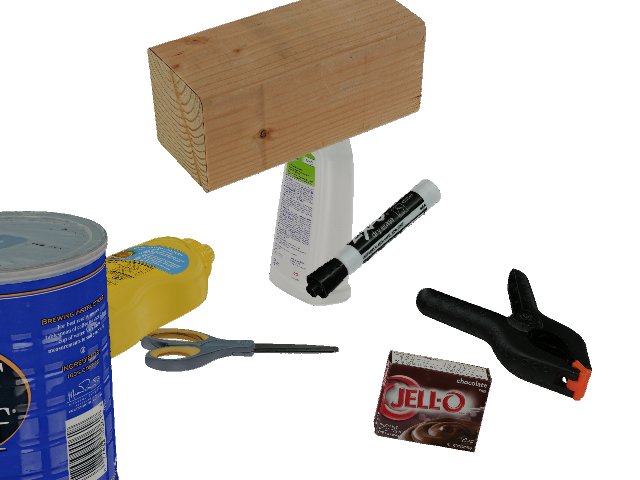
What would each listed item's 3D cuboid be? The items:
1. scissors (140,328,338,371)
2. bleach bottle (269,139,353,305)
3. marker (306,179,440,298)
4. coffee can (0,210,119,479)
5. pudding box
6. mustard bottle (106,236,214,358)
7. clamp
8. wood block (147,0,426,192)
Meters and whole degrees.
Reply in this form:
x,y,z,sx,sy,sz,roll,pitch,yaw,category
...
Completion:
x,y,z,sx,sy,sz,roll,pitch,yaw,category
-0.088,0.114,1.071,0.202,0.016,0.096,6,17,9,scissors
0.000,-0.061,1.199,0.067,0.251,0.103,-7,23,-40,bleach bottle
0.036,-0.001,0.724,0.121,0.020,0.020,-40,19,-24,marker
-0.156,0.065,0.540,0.103,0.140,0.103,0,17,0,coffee can
0.121,0.174,1.156,0.113,0.090,0.039,9,22,-1,pudding box
-0.146,0.039,0.851,0.096,0.058,0.191,6,20,29,mustard bottle
0.180,0.076,0.936,0.120,0.039,0.172,-22,42,-32,clamp
-0.024,-0.129,0.867,0.205,0.091,0.090,-23,46,-24,wood block
